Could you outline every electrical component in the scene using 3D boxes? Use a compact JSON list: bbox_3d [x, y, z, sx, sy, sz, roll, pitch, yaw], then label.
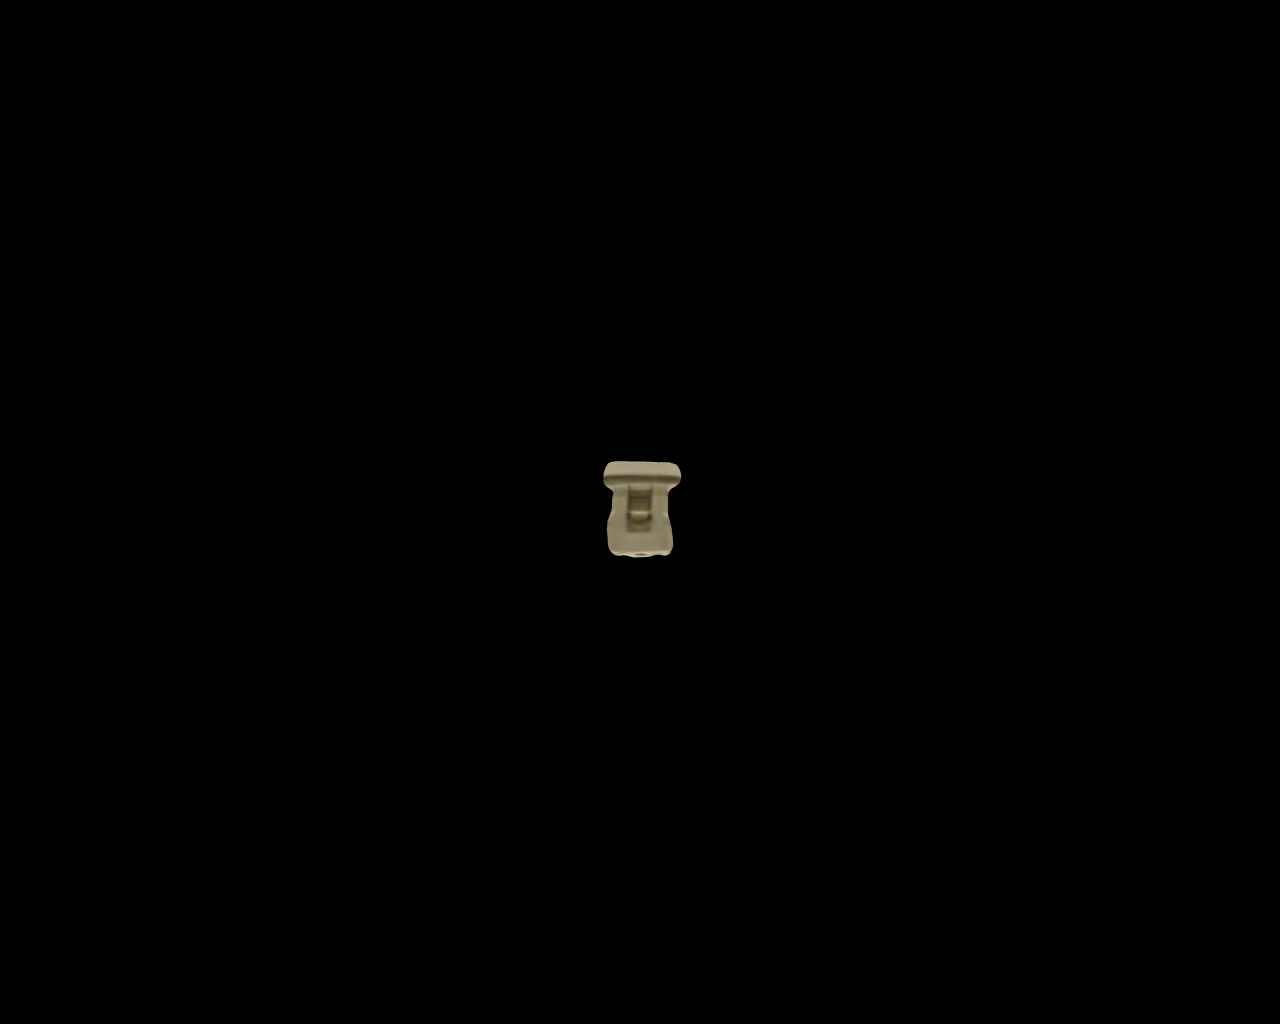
[{"bbox_3d":[0.001,-0.003,0.650,0.048,0.055,0.066,0,-4,0],"label":"electrical component"}]
